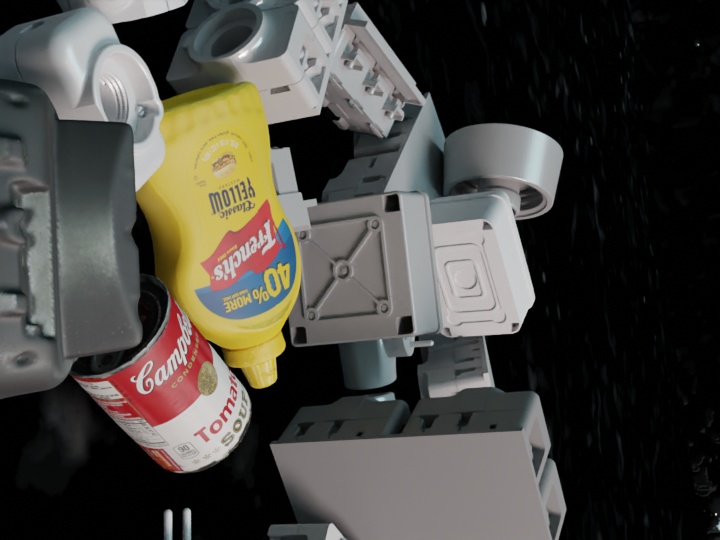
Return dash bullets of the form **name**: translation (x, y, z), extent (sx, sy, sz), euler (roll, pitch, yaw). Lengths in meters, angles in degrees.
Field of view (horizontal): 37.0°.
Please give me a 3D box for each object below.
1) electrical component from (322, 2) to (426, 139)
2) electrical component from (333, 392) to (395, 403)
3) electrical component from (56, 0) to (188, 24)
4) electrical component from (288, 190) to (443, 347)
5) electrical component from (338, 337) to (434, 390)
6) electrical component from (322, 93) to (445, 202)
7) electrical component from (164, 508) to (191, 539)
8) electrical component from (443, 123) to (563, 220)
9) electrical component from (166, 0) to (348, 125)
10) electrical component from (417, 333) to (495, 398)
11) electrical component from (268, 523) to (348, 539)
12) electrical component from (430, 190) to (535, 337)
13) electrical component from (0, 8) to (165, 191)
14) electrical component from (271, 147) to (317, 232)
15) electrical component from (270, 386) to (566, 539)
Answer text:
- **electrical component**: translation (-0.007, -0.163, 0.893), extent (0.121, 0.079, 0.063), euler (42, 69, -56)
- **electrical component**: translation (0.006, 0.125, 0.858), extent (0.055, 0.055, 0.047), euler (-2, 81, -66)
- **electrical component**: translation (-0.134, -0.168, 0.598), extent (0.080, 0.080, 0.051), euler (-53, 136, -57)
- **electrical component**: translation (0.000, 0.000, 0.812), extent (0.056, 0.109, 0.108), euler (-3, 86, -63)
- **electrical component**: translation (0.020, 0.053, 0.872), extent (0.043, 0.079, 0.077), euler (-36, 119, -70)
- **electrical component**: translation (0.029, -0.061, 0.949), extent (0.186, 0.060, 0.105), euler (-66, 141, -49)
- **electrical component**: translation (-0.103, 0.174, 0.609), extent (0.083, 0.047, 0.075), euler (20, 66, -63)
- **electrical component**: translation (0.126, -0.080, 0.968), extent (0.108, 0.108, 0.060), euler (40, 54, -57)
- **electrical component**: translation (-0.066, -0.173, 0.735), extent (0.061, 0.089, 0.150), euler (56, 36, -45)
- **electrical component**: translation (0.094, 0.118, 0.987), extent (0.186, 0.060, 0.105), euler (-75, 152, -76)
- **electrical component**: translation (-0.025, 0.221, 0.759), extent (0.089, 0.056, 0.050), euler (59, 33, -42)
- **electrical component**: translation (0.097, -0.006, 0.914), extent (0.057, 0.078, 0.113), euler (-55, 133, -52)
- **electrical component**: translation (-0.146, -0.086, 0.570), extent (0.053, 0.059, 0.095), euler (-62, 139, -52)
- **electrical component**: translation (-0.068, -0.054, 0.756), extent (0.081, 0.042, 0.063), euler (-18, 98, -66)
- **electrical component**: translation (0.044, 0.148, 0.771), extent (0.060, 0.186, 0.105), euler (-53, 131, -58)
